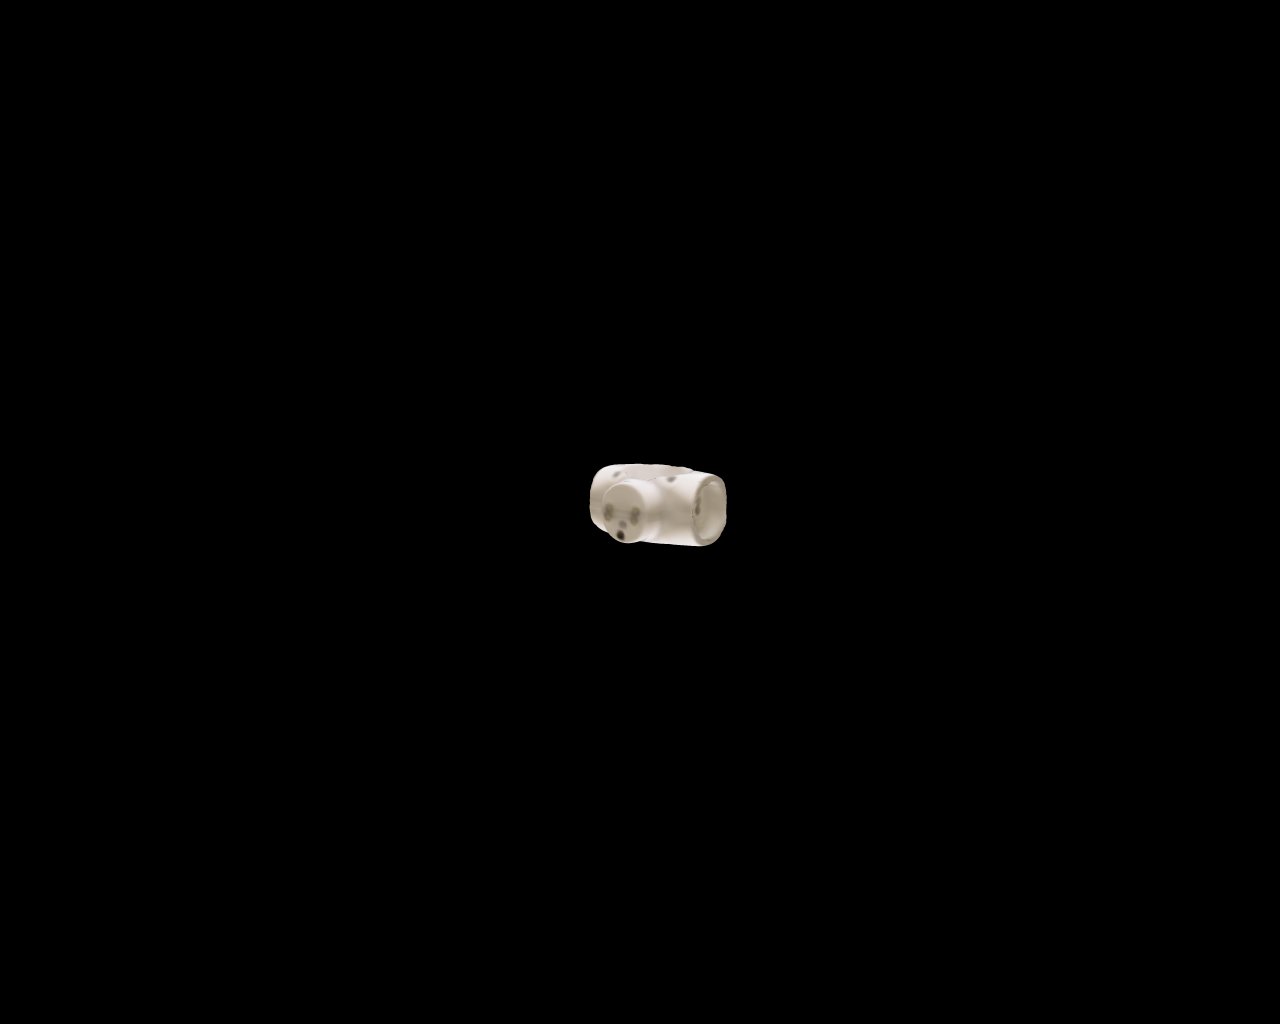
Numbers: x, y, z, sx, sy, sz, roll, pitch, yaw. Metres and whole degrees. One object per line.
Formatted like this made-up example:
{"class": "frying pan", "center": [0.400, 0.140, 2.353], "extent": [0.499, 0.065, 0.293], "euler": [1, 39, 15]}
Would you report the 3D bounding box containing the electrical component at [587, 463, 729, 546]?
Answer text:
{"class": "electrical component", "center": [0.001, -0.003, 0.650], "extent": [0.077, 0.044, 0.079], "euler": [8, 14, 35]}
